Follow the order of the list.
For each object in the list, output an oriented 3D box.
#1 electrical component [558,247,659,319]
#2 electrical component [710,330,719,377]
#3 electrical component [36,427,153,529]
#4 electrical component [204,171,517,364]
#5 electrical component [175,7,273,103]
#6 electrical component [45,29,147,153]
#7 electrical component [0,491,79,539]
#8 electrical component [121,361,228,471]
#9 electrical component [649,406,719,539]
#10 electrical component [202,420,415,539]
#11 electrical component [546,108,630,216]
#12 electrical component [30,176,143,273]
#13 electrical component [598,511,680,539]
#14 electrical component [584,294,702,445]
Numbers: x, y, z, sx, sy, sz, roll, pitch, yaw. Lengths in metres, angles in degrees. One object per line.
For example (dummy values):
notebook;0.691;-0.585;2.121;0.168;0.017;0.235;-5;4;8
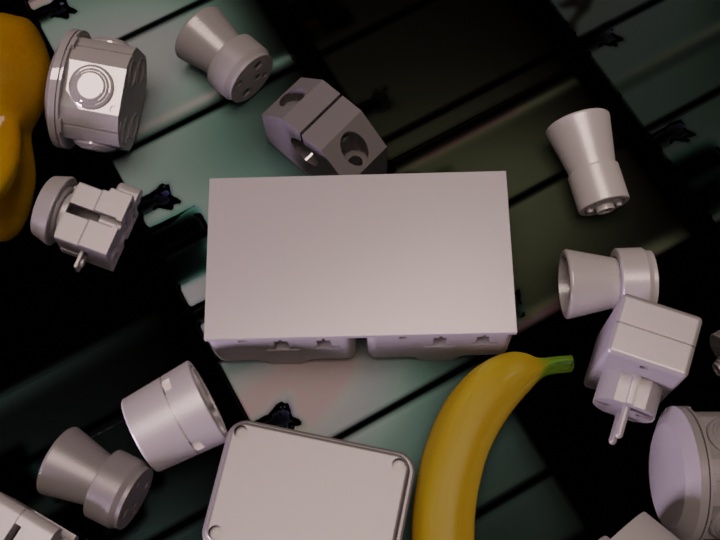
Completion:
electrical component;0.157;0.008;0.685;0.055;0.045;0.045;-2;70;0
electrical component;0.256;0.044;0.670;0.081;0.043;0.043;-27;71;-8
electrical component;-0.160;0.126;0.650;0.055;0.045;0.045;24;72;10
electrical component;0.000;0.000;0.684;0.186;0.060;0.105;-1;70;1
electrical component;-0.094;-0.149;0.750;0.055;0.045;0.045;42;76;14
electrical component;-0.177;-0.118;0.723;0.051;0.080;0.080;10;70;0
electrical component;-0.218;0.180;0.628;0.056;0.050;0.089;27;72;11
electrical component;-0.113;0.090;0.657;0.047;0.055;0.055;-27;71;-4
electrical component;0.203;0.119;0.625;0.051;0.080;0.080;0;70;-4
electrical component;-0.029;0.139;0.635;0.113;0.057;0.078;11;70;5
electrical component;0.154;-0.069;0.716;0.044;0.044;0.065;-13;75;-3
electrical component;-0.182;-0.033;0.709;0.055;0.048;0.066;20;72;1
electrical component;0.146;0.183;0.595;0.099;0.099;0.064;-40;67;-12
electrical component;0.162;0.067;0.642;0.047;0.083;0.075;18;71;8
